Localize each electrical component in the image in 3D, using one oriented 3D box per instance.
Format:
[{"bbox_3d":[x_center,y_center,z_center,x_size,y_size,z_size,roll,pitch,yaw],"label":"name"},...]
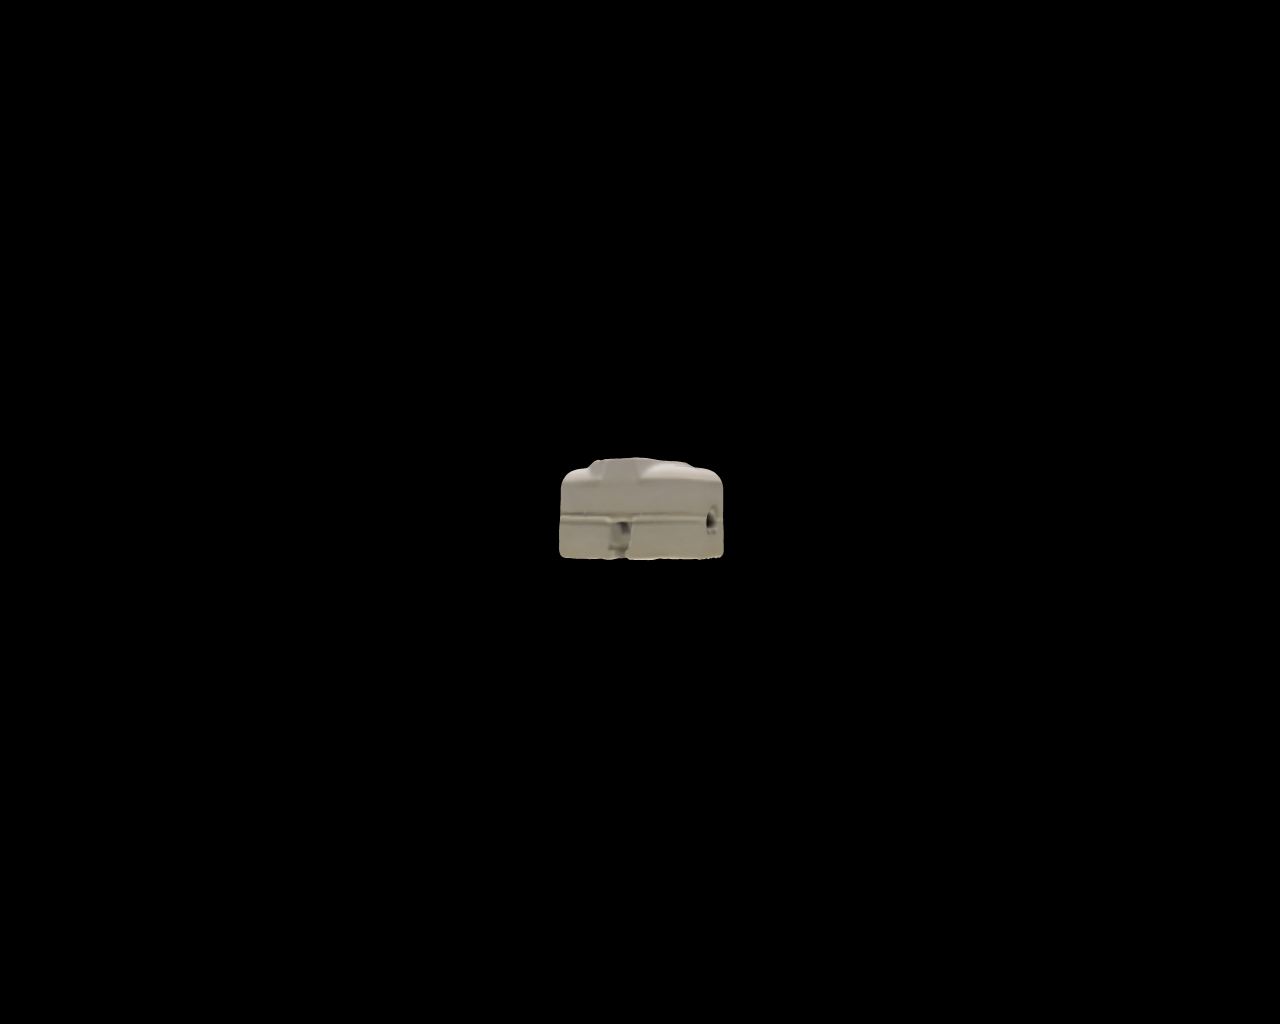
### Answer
[{"bbox_3d":[0.001,-0.003,0.650,0.095,0.059,0.054,0,0,28],"label":"electrical component"}]
